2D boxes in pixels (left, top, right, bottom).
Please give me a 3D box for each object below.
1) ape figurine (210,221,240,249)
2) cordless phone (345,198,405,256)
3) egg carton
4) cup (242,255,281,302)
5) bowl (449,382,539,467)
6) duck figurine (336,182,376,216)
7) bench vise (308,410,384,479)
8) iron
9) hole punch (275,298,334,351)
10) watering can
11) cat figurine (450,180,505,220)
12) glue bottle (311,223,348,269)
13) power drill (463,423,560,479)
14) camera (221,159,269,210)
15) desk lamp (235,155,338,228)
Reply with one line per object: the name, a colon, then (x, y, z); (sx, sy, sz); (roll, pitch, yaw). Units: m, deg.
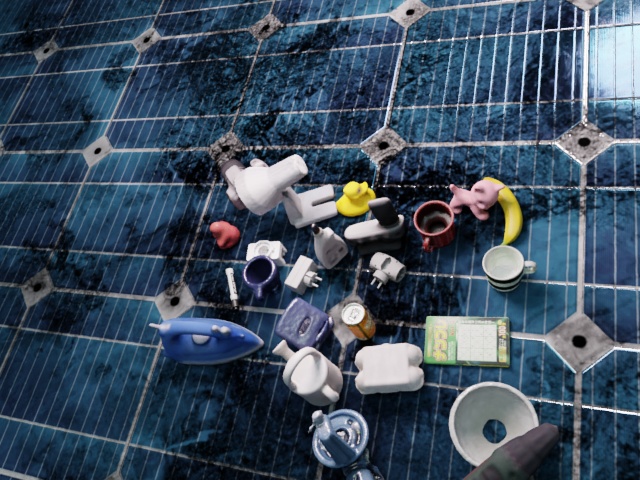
ape figurine: (-0.264, -0.020, 1.544); (0.076, 0.092, 0.078); (0, 63, 21)
cordless phone: (0.120, -0.047, 1.358); (0.147, 0.185, 0.094); (-14, 59, 13)
egg carton: (0.149, 0.279, 1.240); (0.150, 0.070, 0.107); (-10, 60, 16)
cup: (-0.135, 0.108, 1.424); (0.091, 0.095, 0.117); (-11, 60, 15)
bowl: (0.340, 0.367, 1.118); (0.167, 0.075, 0.167); (-9, 60, 16)
duck figurine: (0.085, -0.113, 1.467); (0.104, 0.086, 0.077); (-24, 57, 7)
bench vise: (0.058, 0.410, 1.113); (0.121, 0.220, 0.206); (-43, 57, -6)
iron: (-0.278, 0.229, 1.384); (0.257, 0.142, 0.118); (-4, 62, 19)
hole punch: (-0.035, 0.202, 1.338); (0.100, 0.091, 0.109); (22, 72, 29)
watering can: (-0.032, 0.284, 1.230); (0.172, 0.194, 0.101); (12, 68, 26)
cat figurine: (0.364, -0.105, 1.339); (0.127, 0.118, 0.067); (15, 69, 27)
glue bottle: (0.013, 0.005, 1.378); (0.078, 0.173, 0.037); (-43, 57, -5)
power drill: (0.328, 0.417, 1.015); (0.229, 0.209, 0.075); (-38, 57, -2)
camera: (-0.215, -0.182, 1.608); (0.143, 0.101, 0.136); (-37, 57, -2)
desk lamp: (-0.085, -0.125, 1.461); (0.203, 0.214, 0.118); (-18, 58, 11)
